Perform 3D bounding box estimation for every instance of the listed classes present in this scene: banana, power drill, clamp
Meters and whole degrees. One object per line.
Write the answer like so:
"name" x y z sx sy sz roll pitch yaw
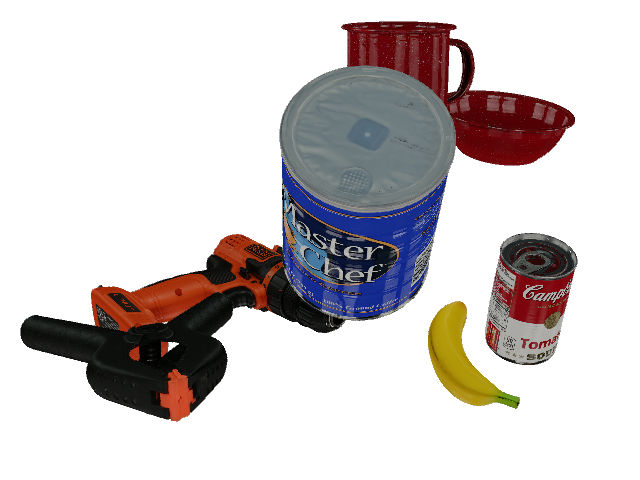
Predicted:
"banana" 0.150 0.123 1.157 0.069 0.037 0.198 10 27 -17
"power drill" -0.092 0.059 0.943 0.187 0.057 0.185 -18 26 -31
"clamp" -0.113 0.076 0.760 0.164 0.036 0.210 -9 14 -25

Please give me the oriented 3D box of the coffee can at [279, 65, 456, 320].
"coffee can" 0.026 -0.026 0.675 0.103 0.103 0.140 0 -31 -1

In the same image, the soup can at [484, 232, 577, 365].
"soup can" 0.189 0.054 0.968 0.068 0.102 0.068 3 35 -2

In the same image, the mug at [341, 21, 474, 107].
"mug" 0.074 -0.136 0.875 0.117 0.081 0.093 -8 17 -25

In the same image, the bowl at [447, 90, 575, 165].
"bowl" 0.210 -0.128 1.240 0.162 0.055 0.162 4 23 -2
